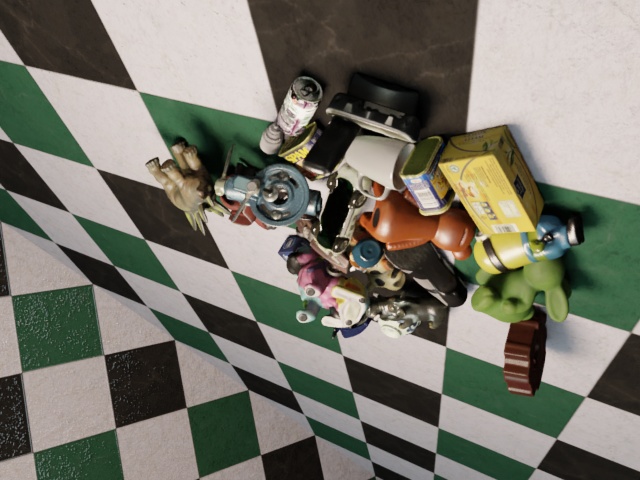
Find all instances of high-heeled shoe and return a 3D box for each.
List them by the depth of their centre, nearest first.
[{"bbox_3d":[0.216,0.051,1.151,0.249,0.086,0.145,44,-176,9],"label":"high-heeled shoe"}]

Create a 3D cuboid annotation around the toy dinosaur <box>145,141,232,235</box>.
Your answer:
[{"bbox_3d":[-0.303,-0.115,1.222,0.198,0.105,0.472,63,165,-21],"label":"toy dinosaur"}]

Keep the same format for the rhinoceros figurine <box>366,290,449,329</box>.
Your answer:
[{"bbox_3d":[0.200,0.161,1.237,0.190,0.073,0.112,1,161,2],"label":"rhinoceros figurine"}]

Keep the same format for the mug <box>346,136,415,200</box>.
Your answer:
[{"bbox_3d":[0.097,-0.128,0.918,0.107,0.109,0.081,26,-164,31],"label":"mug"}]

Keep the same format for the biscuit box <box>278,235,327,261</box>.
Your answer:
[{"bbox_3d":[-0.019,0.071,1.371,0.063,0.059,0.202,-5,136,45],"label":"biscuit box"}]

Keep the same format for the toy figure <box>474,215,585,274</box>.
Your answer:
[{"bbox_3d":[0.344,0.005,0.901,0.180,0.089,0.082,-10,154,41],"label":"toy figure"}]

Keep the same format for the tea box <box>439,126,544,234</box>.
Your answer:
[{"bbox_3d":[0.273,-0.089,0.848,0.098,0.068,0.169,-3,137,44],"label":"tea box"}]

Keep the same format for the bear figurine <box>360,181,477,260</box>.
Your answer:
[{"bbox_3d":[0.189,-0.040,0.983,0.196,0.132,0.120,5,117,-14],"label":"bear figurine"}]

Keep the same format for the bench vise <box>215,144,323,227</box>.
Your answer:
[{"bbox_3d":[-0.113,-0.095,1.011,0.224,0.128,0.240,23,-176,10],"label":"bench vise"}]

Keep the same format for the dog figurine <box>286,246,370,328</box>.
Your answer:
[{"bbox_3d":[0.016,0.087,1.223,0.192,0.219,0.108,8,122,-4],"label":"dog figurine"}]

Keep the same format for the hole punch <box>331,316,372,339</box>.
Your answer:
[{"bbox_3d":[0.094,0.191,1.396,0.092,0.142,0.115,21,138,8],"label":"hole punch"}]

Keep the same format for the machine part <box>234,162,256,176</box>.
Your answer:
[{"bbox_3d":[-0.132,-0.113,1.179,0.138,0.084,0.039,33,128,-24],"label":"machine part"}]

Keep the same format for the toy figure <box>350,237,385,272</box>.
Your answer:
[{"bbox_3d":[0.091,0.032,1.056,0.064,0.058,0.154,18,170,2],"label":"toy figure"}]

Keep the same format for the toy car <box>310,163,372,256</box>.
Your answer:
[{"bbox_3d":[0.039,-0.054,1.022,0.074,0.056,0.201,38,133,21],"label":"toy car"}]

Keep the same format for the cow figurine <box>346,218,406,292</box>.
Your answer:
[{"bbox_3d":[0.113,0.046,1.189,0.195,0.085,0.127,39,146,-18],"label":"cow figurine"}]

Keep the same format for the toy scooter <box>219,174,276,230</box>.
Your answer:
[{"bbox_3d":[-0.187,-0.084,1.267,0.135,0.075,0.183,3,146,42],"label":"toy scooter"}]

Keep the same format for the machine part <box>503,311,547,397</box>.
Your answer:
[{"bbox_3d":[0.430,0.234,1.117,0.056,0.179,0.179,5,143,33],"label":"machine part"}]

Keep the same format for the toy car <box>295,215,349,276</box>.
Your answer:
[{"bbox_3d":[-0.002,-0.003,1.158,0.202,0.053,0.089,52,148,35],"label":"toy car"}]

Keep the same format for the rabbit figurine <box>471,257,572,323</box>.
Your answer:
[{"bbox_3d":[0.383,0.084,0.979,0.159,0.121,0.170,36,136,2],"label":"rabbit figurine"}]

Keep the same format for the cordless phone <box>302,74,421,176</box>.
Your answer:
[{"bbox_3d":[0.065,-0.154,0.813,0.147,0.184,0.088,22,146,14],"label":"cordless phone"}]
